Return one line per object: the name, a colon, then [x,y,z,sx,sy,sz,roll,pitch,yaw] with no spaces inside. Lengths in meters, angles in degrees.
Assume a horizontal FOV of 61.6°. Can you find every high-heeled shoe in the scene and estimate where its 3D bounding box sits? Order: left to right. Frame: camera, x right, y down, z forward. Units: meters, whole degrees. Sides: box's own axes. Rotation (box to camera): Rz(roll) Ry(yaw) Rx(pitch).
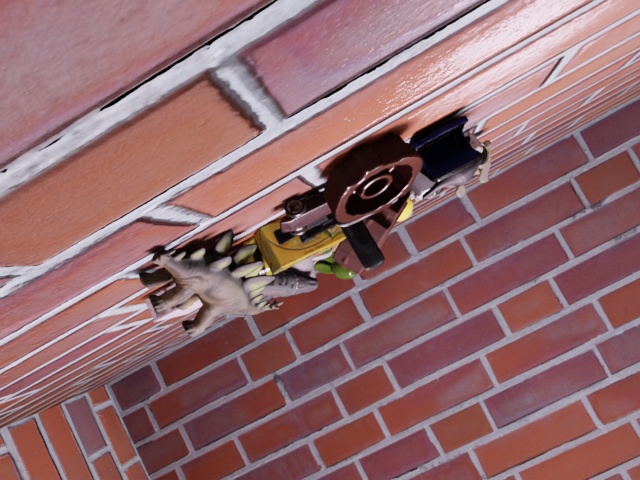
high-heeled shoe: [0.252,-0.160,1.158,0.145,0.086,0.249,-41,-159,9]

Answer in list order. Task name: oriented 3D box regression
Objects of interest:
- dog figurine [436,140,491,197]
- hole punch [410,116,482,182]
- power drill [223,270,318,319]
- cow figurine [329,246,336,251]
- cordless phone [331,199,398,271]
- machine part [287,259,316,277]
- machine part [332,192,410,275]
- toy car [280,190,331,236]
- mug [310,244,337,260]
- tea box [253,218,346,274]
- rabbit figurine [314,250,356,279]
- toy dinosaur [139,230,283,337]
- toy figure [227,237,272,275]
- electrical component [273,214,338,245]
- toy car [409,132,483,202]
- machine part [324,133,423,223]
dog figurine: [0.350,-0.195,1.416,0.172,0.121,0.191,-30,-168,-6]
hole punch: [0.231,-0.182,1.028,0.142,0.092,0.116,-31,-156,2]
power drill: [-0.145,0.138,1.368,0.207,0.086,0.232,-24,158,37]
cow figurine: [0.086,-0.014,1.506,0.195,0.127,0.085,-25,170,-46]
cordless phone: [0.108,-0.041,1.105,0.147,0.184,0.088,-26,170,-11]
machine part: [-0.056,0.055,1.401,0.079,0.079,0.243,-27,148,-11]
machine part: [0.123,-0.032,1.262,0.201,0.087,0.201,-61,175,32]
toy car: [0.011,-0.075,1.014,0.202,0.053,0.089,-26,159,-10]
mug: [-0.003,-0.004,1.229,0.107,0.110,0.080,-15,134,-18]
tea box: [-0.042,-0.007,1.140,0.170,0.098,0.068,-27,175,-26]
rabbit figurine: [0.040,0.048,1.611,0.121,0.170,0.159,-23,171,-35]
toy dinosaur: [-0.188,0.092,1.028,0.198,0.105,0.470,-31,158,-1]
toy figure: [-0.178,0.064,1.158,0.180,0.089,0.082,-28,177,-17]
electrical component: [-0.034,-0.034,1.071,0.119,0.075,0.048,-24,174,-14]
toy car: [0.286,-0.169,1.257,0.202,0.074,0.056,-37,145,18]
machine part: [0.089,-0.103,0.923,0.179,0.056,0.179,-26,157,-12]
